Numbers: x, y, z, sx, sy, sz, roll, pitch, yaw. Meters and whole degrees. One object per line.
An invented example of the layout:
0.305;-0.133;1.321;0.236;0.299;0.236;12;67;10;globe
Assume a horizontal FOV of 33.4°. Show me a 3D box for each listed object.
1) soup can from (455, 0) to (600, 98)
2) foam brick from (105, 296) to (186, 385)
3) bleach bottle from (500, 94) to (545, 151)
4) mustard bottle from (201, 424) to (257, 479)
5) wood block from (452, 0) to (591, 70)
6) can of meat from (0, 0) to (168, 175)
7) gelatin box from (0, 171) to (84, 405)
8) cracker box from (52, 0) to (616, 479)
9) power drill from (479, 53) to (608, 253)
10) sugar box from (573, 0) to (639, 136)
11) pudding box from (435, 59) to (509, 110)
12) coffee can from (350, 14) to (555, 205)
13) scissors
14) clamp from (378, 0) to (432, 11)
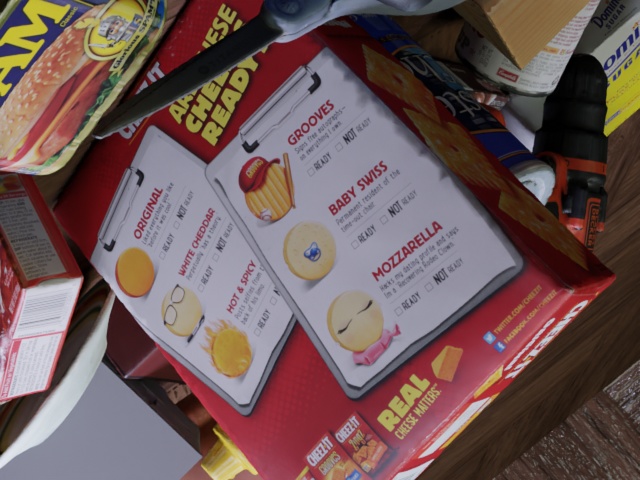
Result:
0.128;-0.143;0.617;0.068;0.069;0.102;-18;141;-46;soup can
-0.096;0.050;0.646;0.051;0.053;0.078;-44;159;8;foam brick
0.108;-0.008;0.866;0.102;0.068;0.251;-16;150;-52;bleach bottle
0.000;0.086;0.694;0.191;0.058;0.096;-42;-168;-13;mustard bottle
0.134;-0.196;0.514;0.206;0.090;0.090;-45;159;9;wood block
-0.114;-0.071;0.381;0.102;0.057;0.083;-48;160;17;can of meat
-0.141;0.019;0.479;0.030;0.073;0.089;-11;146;-35;gelatin box
-0.003;0.001;0.486;0.164;0.214;0.072;-51;158;23;cracker box
0.130;-0.040;0.682;0.187;0.057;0.184;4;91;-52;power drill
0.227;-0.141;0.832;0.093;0.048;0.176;-42;159;3;sugar box
0.065;-0.072;0.698;0.090;0.039;0.113;-53;156;22;pudding box
0.038;-0.047;0.566;0.102;0.140;0.103;-35;157;-17;coffee can
-0.017;-0.108;0.443;0.201;0.096;0.016;-22;152;-20;scissors
-0.049;-0.126;0.364;0.171;0.120;0.039;17;96;-41;clamp
